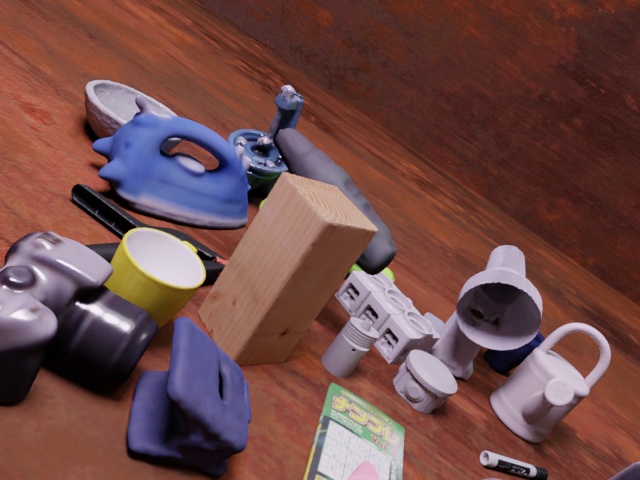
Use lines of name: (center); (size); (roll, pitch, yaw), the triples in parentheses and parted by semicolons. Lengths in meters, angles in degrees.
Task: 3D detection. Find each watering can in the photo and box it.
watering can: (0.360, 0.214, 0.875); (0.101, 0.194, 0.173); (32, 21, -6)

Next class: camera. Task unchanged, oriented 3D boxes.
camera: (-0.212, 0.067, 0.484); (0.137, 0.100, 0.143); (31, 21, -9)

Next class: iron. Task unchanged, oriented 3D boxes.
iron: (-0.187, -0.109, 0.842); (0.259, 0.141, 0.118); (17, 27, -38)

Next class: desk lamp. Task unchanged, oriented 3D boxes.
desk lamp: (0.251, 0.113, 0.905); (0.118, 0.213, 0.203); (34, 21, 0)

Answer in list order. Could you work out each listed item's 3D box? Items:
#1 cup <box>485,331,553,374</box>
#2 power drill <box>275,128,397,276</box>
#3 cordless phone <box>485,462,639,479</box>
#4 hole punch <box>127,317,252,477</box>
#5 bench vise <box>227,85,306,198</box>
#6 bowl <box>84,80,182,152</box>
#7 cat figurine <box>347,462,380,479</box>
cup: (0.354, 0.201, 1.032); (0.117, 0.095, 0.092); (38, 21, 10)
power drill: (-0.018, -0.008, 0.779); (0.229, 0.208, 0.076); (40, 22, 15)
cordless phone: (0.270, 0.280, 0.613); (0.147, 0.185, 0.094); (33, 21, -3)
hole punch: (-0.104, 0.135, 0.509); (0.101, 0.091, 0.108); (25, 23, -23)
bench vise: (-0.087, -0.181, 1.034); (0.121, 0.219, 0.207); (34, 21, 1)
bowl: (-0.304, -0.182, 0.921); (0.168, 0.074, 0.167); (29, 22, -12)
cat figurine: (0.021, 0.236, 0.438); (0.067, 0.117, 0.128); (38, 21, 10)
